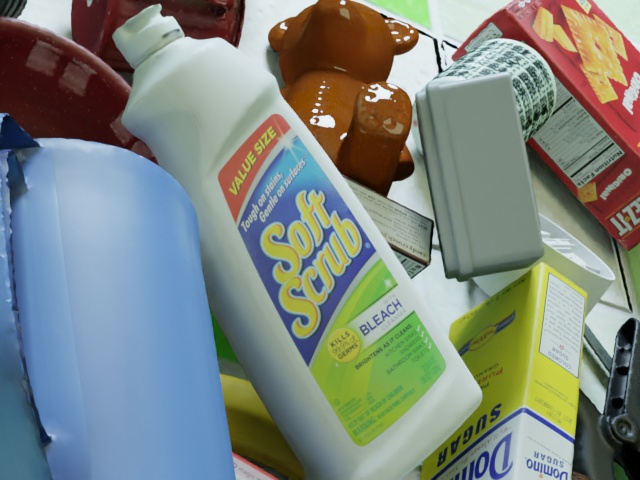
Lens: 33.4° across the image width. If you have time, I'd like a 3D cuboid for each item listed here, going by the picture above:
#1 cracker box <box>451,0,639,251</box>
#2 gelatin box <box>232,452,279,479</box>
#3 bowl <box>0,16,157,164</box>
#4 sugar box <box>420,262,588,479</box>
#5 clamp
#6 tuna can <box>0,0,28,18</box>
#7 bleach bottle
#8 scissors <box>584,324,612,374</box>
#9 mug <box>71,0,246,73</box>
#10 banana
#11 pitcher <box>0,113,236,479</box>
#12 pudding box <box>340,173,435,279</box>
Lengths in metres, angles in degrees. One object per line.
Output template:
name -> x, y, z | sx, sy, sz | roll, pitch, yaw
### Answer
cracker box -> 0.229, -0.117, 0.891 | 0.214, 0.072, 0.164 | 48, 38, 2
gelatin box -> -0.038, 0.138, 0.503 | 0.089, 0.073, 0.030 | 33, 45, -15
bowl -> -0.159, -0.037, 0.551 | 0.161, 0.055, 0.162 | 20, 49, -26
sugar box -> 0.105, 0.105, 0.625 | 0.048, 0.093, 0.176 | 35, 44, -14
clamp -> 0.182, 0.126, 0.711 | 0.120, 0.039, 0.171 | 4, 57, -16
tuna can -> -0.199, -0.130, 0.565 | 0.085, 0.086, 0.034 | -26, 76, -46
bleach bottle -> -0.026, 0.002, 0.524 | 0.102, 0.068, 0.251 | -36, 96, -26
scissors -> 0.248, 0.123, 0.778 | 0.096, 0.016, 0.202 | -6, 64, -39
mug -> -0.095, -0.140, 0.639 | 0.081, 0.117, 0.093 | 4, 92, -30
banana -> -0.028, 0.111, 0.558 | 0.197, 0.037, 0.069 | 34, 44, -13
pitcher -> -0.094, 0.081, 0.387 | 0.149, 0.145, 0.243 | 22, 36, -38
pudding box -> -0.004, 0.001, 0.618 | 0.113, 0.090, 0.039 | 24, 48, -22
